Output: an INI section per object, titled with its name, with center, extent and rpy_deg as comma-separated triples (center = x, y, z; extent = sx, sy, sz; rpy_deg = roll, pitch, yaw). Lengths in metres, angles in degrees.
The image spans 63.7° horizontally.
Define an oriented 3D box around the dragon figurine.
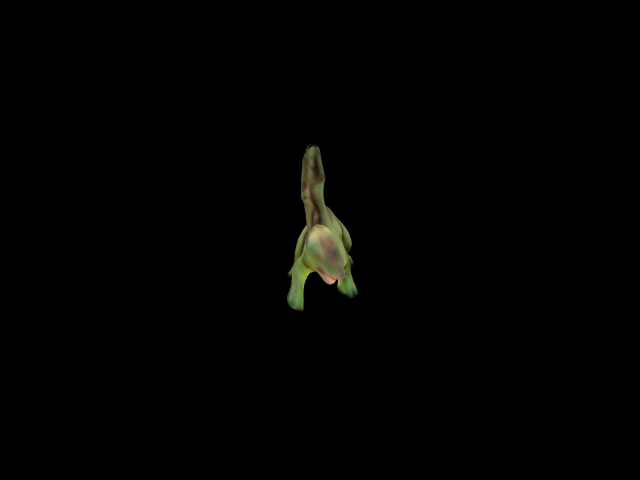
[dragon figurine]
center = 0.003, -0.043, 0.850
extent = 0.122, 0.237, 0.419
rpy_deg = -2, 32, -3
